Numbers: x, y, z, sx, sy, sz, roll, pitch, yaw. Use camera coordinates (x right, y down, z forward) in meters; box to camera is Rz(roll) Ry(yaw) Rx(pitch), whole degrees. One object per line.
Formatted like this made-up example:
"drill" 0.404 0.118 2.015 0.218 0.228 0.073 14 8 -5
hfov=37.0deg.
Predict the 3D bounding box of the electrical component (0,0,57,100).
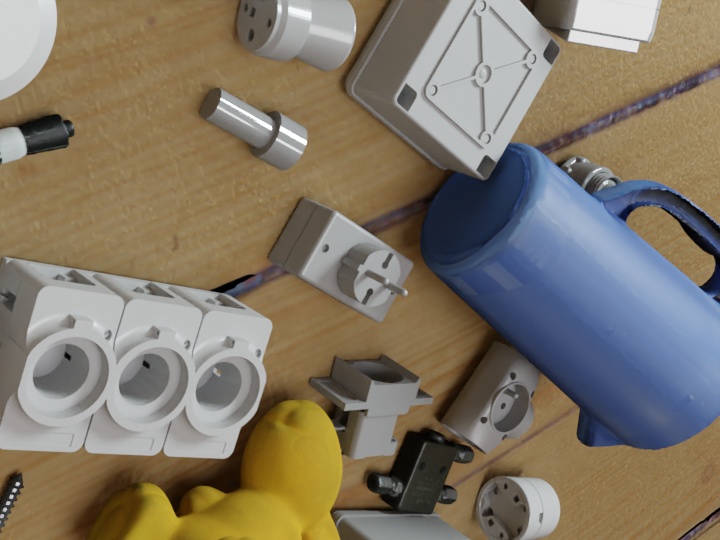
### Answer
"electrical component" -0.188 -0.120 0.502 0.080 0.051 0.080 -16 117 -34

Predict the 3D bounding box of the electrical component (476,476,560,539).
"electrical component" 0.132 0.198 0.891 0.047 0.055 0.055 8 102 -45

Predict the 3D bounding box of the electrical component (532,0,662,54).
"electrical component" 0.159 -0.185 0.737 0.062 0.096 0.061 7 104 -11

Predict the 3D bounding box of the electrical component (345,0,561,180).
"electrical component" 0.062 -0.131 0.699 0.109 0.056 0.108 33 85 -42

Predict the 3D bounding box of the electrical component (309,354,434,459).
"electrical component" 0.005 0.097 0.754 0.081 0.042 0.063 2 110 -39

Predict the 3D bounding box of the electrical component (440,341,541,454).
"electrical component" 0.111 0.107 0.843 0.077 0.044 0.079 -55 131 -8

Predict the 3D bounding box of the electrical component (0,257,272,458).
"electrical component" -0.132 0.054 0.610 0.150 0.062 0.089 12 100 -41

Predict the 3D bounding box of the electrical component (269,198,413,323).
"electrical component" 0.000 0.000 0.687 0.083 0.076 0.047 32 86 -42

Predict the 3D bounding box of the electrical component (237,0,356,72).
"electrical component" -0.037 -0.141 0.622 0.055 0.045 0.045 4 104 -40

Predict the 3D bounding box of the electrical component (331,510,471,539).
"electrical component" 0.017 0.240 0.811 0.109 0.056 0.108 11 100 -41

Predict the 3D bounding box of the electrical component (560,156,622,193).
"electrical component" 0.181 -0.058 0.822 0.048 0.062 0.048 -16 117 -34
